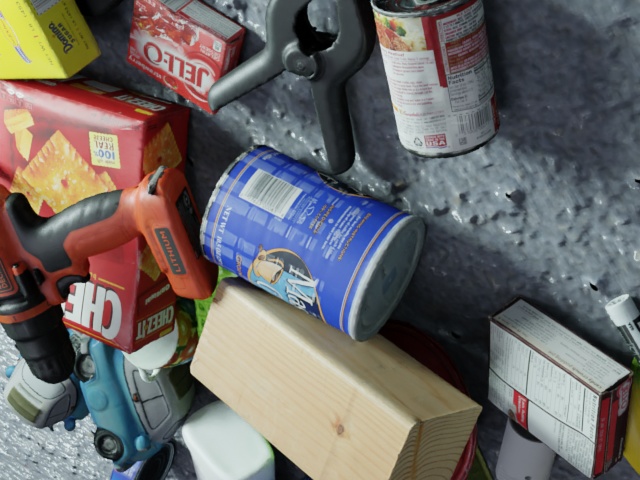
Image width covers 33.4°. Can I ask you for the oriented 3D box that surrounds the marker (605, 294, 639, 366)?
[{"bbox_3d":[0.237,0.094,0.742,0.020,0.020,0.121,-28,93,48],"label":"marker"}]

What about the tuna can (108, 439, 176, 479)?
[{"bbox_3d":[-0.199,0.254,1.200,0.034,0.086,0.086,24,136,19],"label":"tuna can"}]

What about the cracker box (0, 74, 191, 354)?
[{"bbox_3d":[-0.203,-0.028,0.929,0.164,0.072,0.214,19,115,25],"label":"cracker box"}]

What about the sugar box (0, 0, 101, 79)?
[{"bbox_3d":[-0.262,-0.178,0.865,0.177,0.048,0.093,5,130,42],"label":"sugar box"}]

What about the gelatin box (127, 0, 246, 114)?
[{"bbox_3d":[-0.104,-0.149,0.821,0.089,0.030,0.073,34,139,12],"label":"gelatin box"}]

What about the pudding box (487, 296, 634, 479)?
[{"bbox_3d":[0.173,0.107,0.781,0.114,0.039,0.090,35,142,41],"label":"pudding box"}]

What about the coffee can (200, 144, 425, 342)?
[{"bbox_3d":[-0.005,0.001,0.813,0.140,0.102,0.103,27,137,19],"label":"coffee can"}]

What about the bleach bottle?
[{"bbox_3d":[-0.091,0.284,1.153,0.103,0.068,0.251,44,150,33],"label":"bleach bottle"}]

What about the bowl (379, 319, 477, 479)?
[{"bbox_3d":[0.050,0.150,0.884,0.162,0.055,0.162,13,108,43],"label":"bowl"}]

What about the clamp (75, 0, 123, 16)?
[{"bbox_3d":[-0.213,-0.217,0.848,0.210,0.036,0.164,20,138,28],"label":"clamp"}]

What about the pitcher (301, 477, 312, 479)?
[{"bbox_3d":[-0.034,0.355,1.029,0.145,0.242,0.149,20,134,26],"label":"pitcher"}]

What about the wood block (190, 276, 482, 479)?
[{"bbox_3d":[0.006,0.114,0.816,0.206,0.090,0.091,34,113,35],"label":"wood block"}]

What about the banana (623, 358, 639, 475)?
[{"bbox_3d":[0.273,0.169,0.779,0.198,0.037,0.070,46,140,-3],"label":"banana"}]

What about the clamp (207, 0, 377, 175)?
[{"bbox_3d":[-0.018,-0.131,0.754,0.120,0.039,0.172,17,130,4],"label":"clamp"}]

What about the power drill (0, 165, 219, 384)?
[{"bbox_3d":[-0.180,0.026,0.853,0.188,0.057,0.184,-12,117,11],"label":"power drill"}]

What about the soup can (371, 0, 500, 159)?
[{"bbox_3d":[0.075,-0.112,0.678,0.069,0.068,0.102,10,130,33],"label":"soup can"}]

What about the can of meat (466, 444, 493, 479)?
[{"bbox_3d":[0.101,0.215,0.944,0.084,0.057,0.102,-3,122,42],"label":"can of meat"}]
